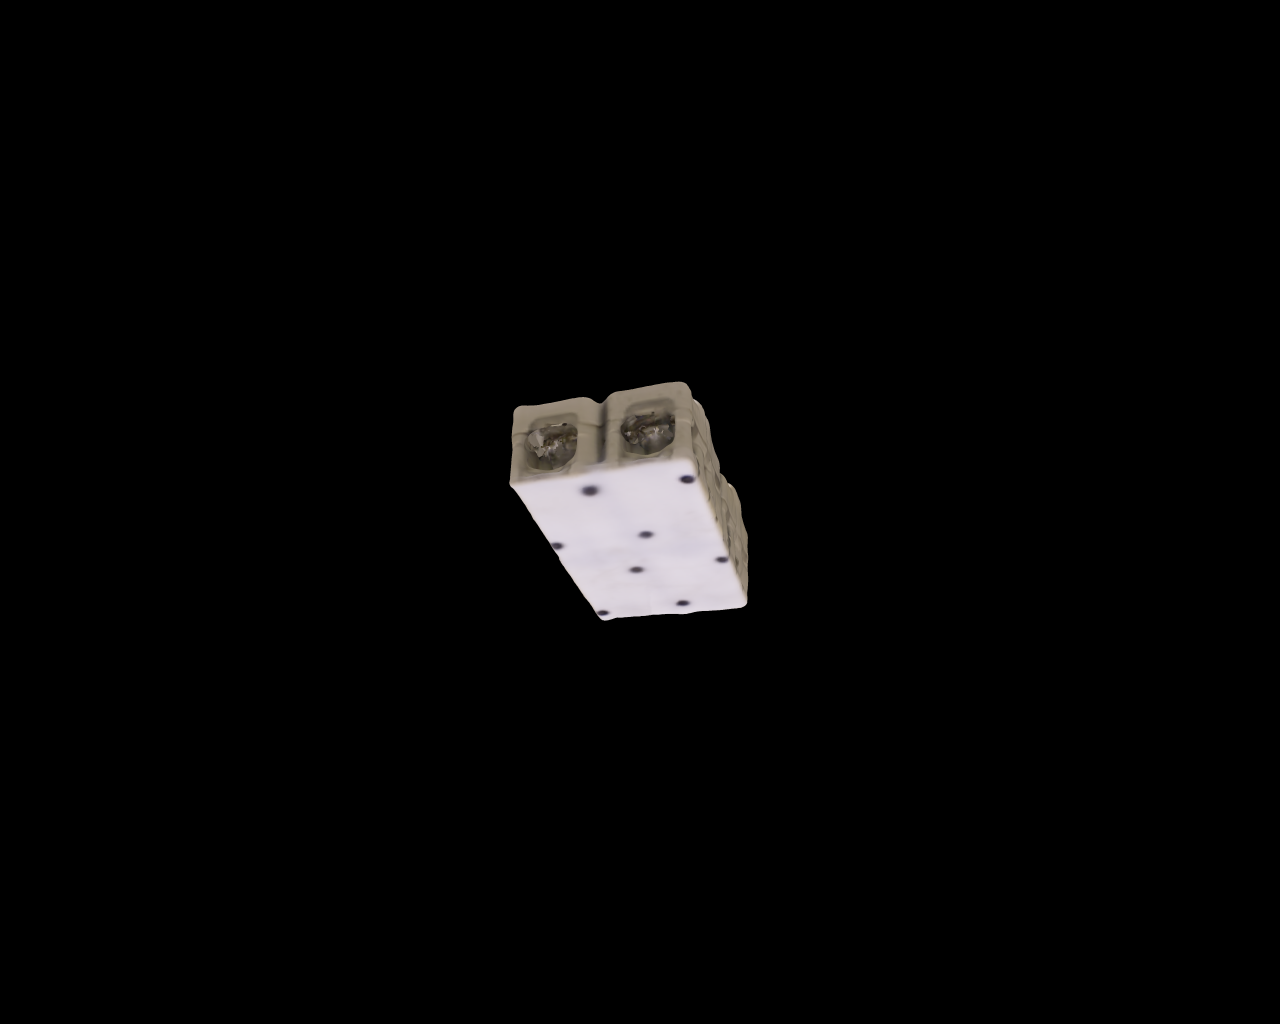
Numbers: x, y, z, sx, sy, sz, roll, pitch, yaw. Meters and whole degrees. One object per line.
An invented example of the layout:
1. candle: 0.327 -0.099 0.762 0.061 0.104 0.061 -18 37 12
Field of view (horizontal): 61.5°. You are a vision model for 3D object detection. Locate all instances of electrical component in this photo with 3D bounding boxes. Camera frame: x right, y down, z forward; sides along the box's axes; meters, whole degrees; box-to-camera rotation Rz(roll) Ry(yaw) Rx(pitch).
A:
1. electrical component: 0.001 -0.003 0.650 0.105 0.060 0.186 -8 -31 13
